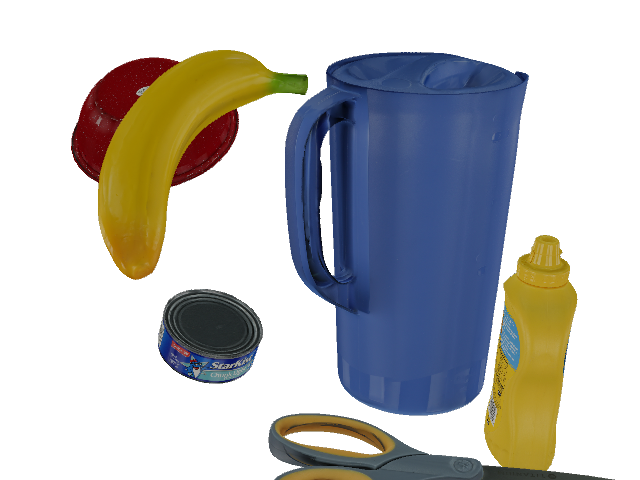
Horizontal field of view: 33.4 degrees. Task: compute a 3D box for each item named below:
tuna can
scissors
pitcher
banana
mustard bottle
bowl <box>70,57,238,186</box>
[{"bbox_3d":[-0.094,0.081,0.903,0.086,0.034,0.086,13,34,-9],"label":"tuna can"},{"bbox_3d":[0.060,0.129,0.545,0.202,0.016,0.096,11,27,20],"label":"scissors"},{"bbox_3d":[0.059,-0.004,0.741,0.149,0.243,0.145,4,21,9],"label":"pitcher"},{"bbox_3d":[-0.075,-0.056,0.577,0.070,0.037,0.197,18,44,16],"label":"banana"},{"bbox_3d":[0.172,0.086,0.870,0.058,0.192,0.096,3,23,2],"label":"mustard bottle"},{"bbox_3d":[-0.160,-0.121,0.995,0.162,0.162,0.055,0,-41,7],"label":"bowl"}]
